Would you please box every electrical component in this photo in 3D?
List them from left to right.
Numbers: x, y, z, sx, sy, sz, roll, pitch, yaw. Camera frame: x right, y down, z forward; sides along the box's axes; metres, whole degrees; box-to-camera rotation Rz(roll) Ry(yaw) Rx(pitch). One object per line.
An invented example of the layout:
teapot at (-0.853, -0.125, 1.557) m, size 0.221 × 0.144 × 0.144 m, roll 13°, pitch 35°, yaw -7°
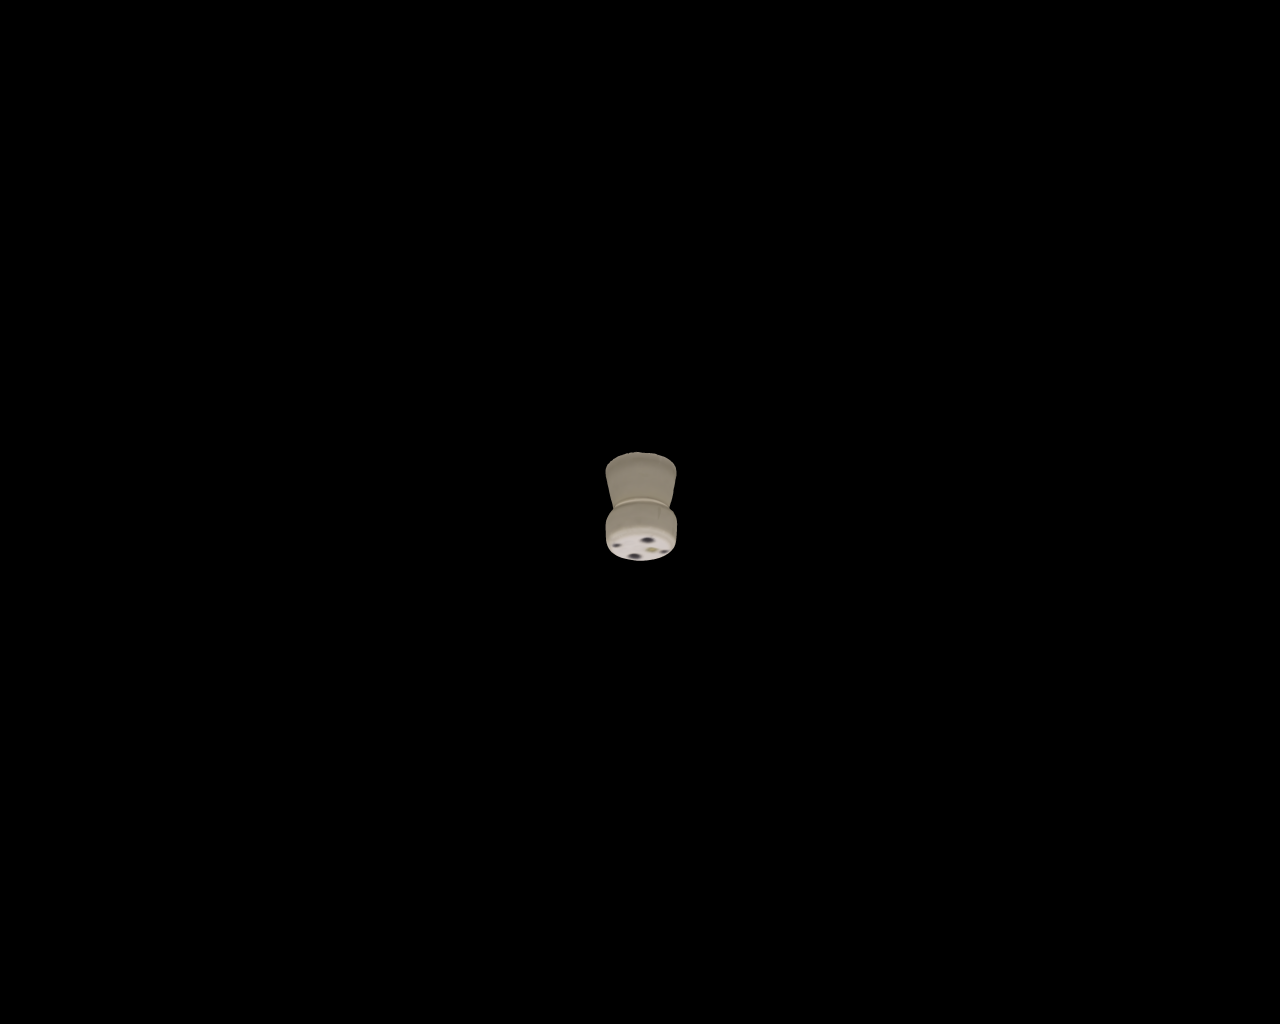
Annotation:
electrical component at (0.001, -0.003, 0.650) m, size 0.045 × 0.055 × 0.044 m, roll 0°, pitch -29°, yaw 0°
